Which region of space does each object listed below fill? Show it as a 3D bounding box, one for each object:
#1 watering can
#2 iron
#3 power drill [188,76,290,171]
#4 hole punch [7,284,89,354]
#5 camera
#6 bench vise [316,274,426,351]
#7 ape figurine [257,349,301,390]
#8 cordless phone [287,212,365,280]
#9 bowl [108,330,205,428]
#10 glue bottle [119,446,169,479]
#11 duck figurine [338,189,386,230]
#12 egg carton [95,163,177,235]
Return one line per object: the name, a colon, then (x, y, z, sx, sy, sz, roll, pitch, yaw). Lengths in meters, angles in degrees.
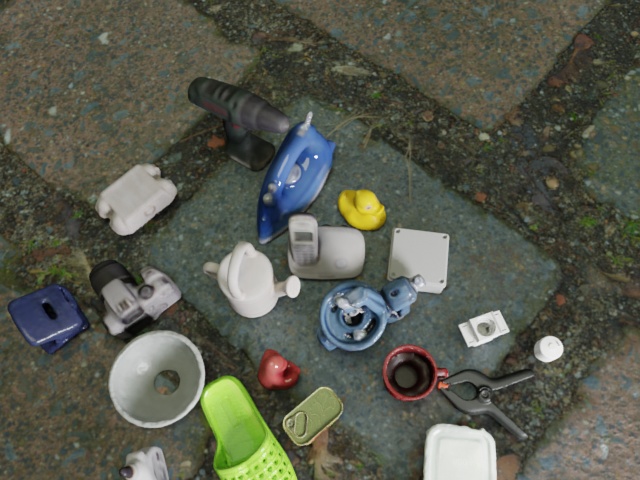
watering can: (-0.123, 0.066, 1.019, 0.173, 0.194, 0.101, -7, 68, -1)
iron: (-0.064, -0.124, 1.121, 0.118, 0.141, 0.258, 22, 71, 10)
power drill: (-0.148, -0.226, 1.128, 0.229, 0.208, 0.076, 29, 72, 12)
hole punch: (-0.499, 0.138, 1.056, 0.101, 0.091, 0.108, -37, 72, -12)
camera: (-0.358, 0.090, 1.066, 0.143, 0.101, 0.136, -39, 72, -13)
bench vise: (0.082, 0.100, 0.986, 0.121, 0.220, 0.207, 42, 75, 16)
ape figurine: (-0.077, 0.226, 1.009, 0.076, 0.092, 0.077, -23, 69, -7)
cordless phone: (0.010, 0.004, 1.045, 0.147, 0.185, 0.094, -2, 68, 1)
bowl: (-0.279, 0.249, 1.015, 0.167, 0.075, 0.167, 0, 68, 1)
glue bottle: (-0.285, 0.369, 0.914, 0.037, 0.173, 0.078, -17, 69, -5)
duck figurine: (0.083, -0.072, 1.126, 0.104, 0.086, 0.077, 32, 73, 13)
egg carton: (-0.367, -0.082, 1.151, 0.107, 0.069, 0.150, 42, 75, 16)
